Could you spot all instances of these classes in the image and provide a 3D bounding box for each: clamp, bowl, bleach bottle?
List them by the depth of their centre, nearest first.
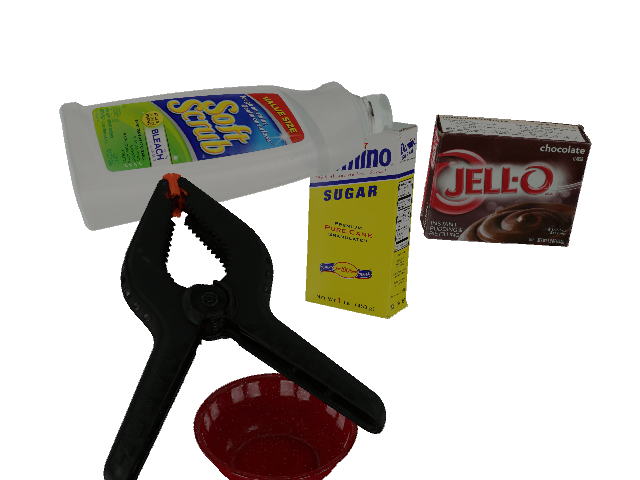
[{"bbox_3d":[-0.057,0.047,0.652,0.164,0.210,0.036,-5,-33,-12],"label":"clamp"},{"bbox_3d":[-0.070,-0.082,0.836,0.250,0.102,0.068,-13,-32,-8],"label":"bleach bottle"},{"bbox_3d":[-0.044,0.202,1.062,0.162,0.055,0.162,1,30,-1],"label":"bowl"}]

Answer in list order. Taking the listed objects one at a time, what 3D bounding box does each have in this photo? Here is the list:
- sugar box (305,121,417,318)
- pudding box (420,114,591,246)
[{"bbox_3d":[0.036,-0.023,0.987,0.093,0.176,0.048,10,19,28],"label":"sugar box"},{"bbox_3d":[0.136,-0.044,0.798,0.113,0.090,0.039,2,34,-3],"label":"pudding box"}]
